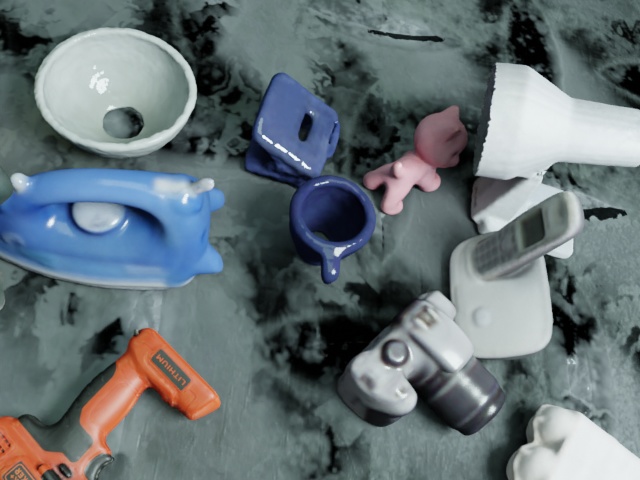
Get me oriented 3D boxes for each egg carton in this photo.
[{"bbox_3d":[0.269,0.246,0.583,0.150,0.069,0.107,37,63,6],"label":"egg carton"}]

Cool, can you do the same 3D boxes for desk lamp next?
[{"bbox_3d":[0.249,-0.090,0.653,0.203,0.213,0.118,16,63,-5],"label":"desk lamp"}]

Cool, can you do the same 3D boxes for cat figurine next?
[{"bbox_3d":[0.124,-0.103,0.684,0.128,0.117,0.067,-34,76,-24],"label":"cat figurine"}]

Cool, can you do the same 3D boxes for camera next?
[{"bbox_3d":[0.113,0.138,0.579,0.136,0.100,0.143,45,64,10],"label":"camera"}]

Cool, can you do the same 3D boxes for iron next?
[{"bbox_3d":[-0.222,-0.029,0.556,0.258,0.141,0.118,1,65,-12],"label":"iron"}]

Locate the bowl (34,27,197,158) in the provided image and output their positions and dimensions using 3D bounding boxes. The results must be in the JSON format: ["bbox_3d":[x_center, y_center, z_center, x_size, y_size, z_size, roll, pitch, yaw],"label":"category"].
[{"bbox_3d":[-0.225,-0.154,0.651,0.167,0.074,0.167,5,65,-11],"label":"bowl"}]

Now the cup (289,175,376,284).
[{"bbox_3d":[0.006,0.002,0.620,0.092,0.095,0.118,6,64,-10],"label":"cup"}]

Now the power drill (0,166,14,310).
[{"bbox_3d":[-0.346,0.030,0.462,0.075,0.208,0.230,38,63,6],"label":"power drill"}]

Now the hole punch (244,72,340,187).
[{"bbox_3d":[-0.028,-0.128,0.675,0.101,0.091,0.109,18,63,-4],"label":"hole punch"}]

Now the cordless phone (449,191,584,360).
[{"bbox_3d":[0.211,0.041,0.599,0.094,0.185,0.147,4,65,-11],"label":"cordless phone"}]
